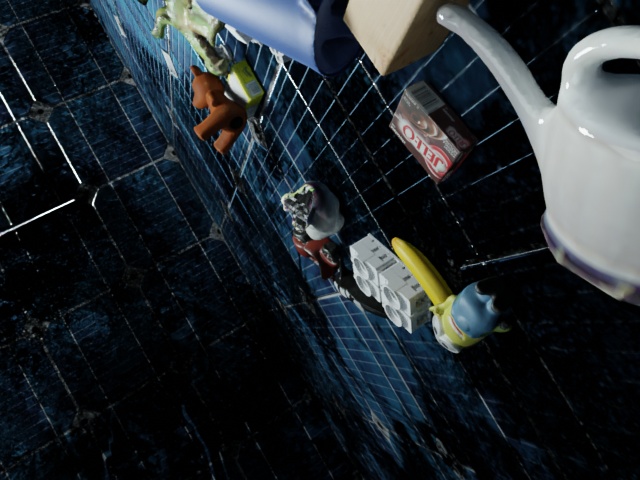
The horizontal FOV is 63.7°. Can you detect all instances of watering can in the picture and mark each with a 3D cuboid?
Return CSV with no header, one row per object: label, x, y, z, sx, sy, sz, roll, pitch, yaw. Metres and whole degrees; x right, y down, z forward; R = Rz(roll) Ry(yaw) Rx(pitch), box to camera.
watering can,0.233,-0.078,0.436,0.353,0.105,0.219,43,156,43

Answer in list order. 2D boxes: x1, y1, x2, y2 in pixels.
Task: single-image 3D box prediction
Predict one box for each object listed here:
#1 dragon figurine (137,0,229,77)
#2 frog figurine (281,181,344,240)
dragon figurine,-0.273,-0.513,1.064,0.245,0.124,0.400,31,153,28
frog figurine,0.004,-0.058,1.157,0.139,0.122,0.158,33,-175,39
